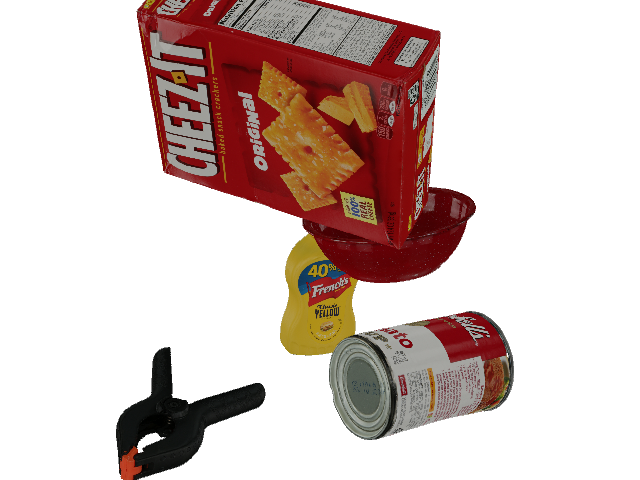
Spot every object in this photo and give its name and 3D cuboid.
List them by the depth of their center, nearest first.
[{"bbox_3d":[0.065,0.087,0.690,0.102,0.068,0.069,-7,4,-34],"label":"soup can"},{"bbox_3d":[-0.024,-0.098,0.803,0.214,0.164,0.072,18,49,18],"label":"cracker box"},{"bbox_3d":[0.066,-0.002,0.996,0.162,0.055,0.162,-7,18,2],"label":"bowl"},{"bbox_3d":[-0.144,0.159,1.002,0.120,0.039,0.171,19,30,26],"label":"clamp"},{"bbox_3d":[0.002,0.049,1.344,0.096,0.192,0.058,-5,27,-20],"label":"mustard bottle"}]
